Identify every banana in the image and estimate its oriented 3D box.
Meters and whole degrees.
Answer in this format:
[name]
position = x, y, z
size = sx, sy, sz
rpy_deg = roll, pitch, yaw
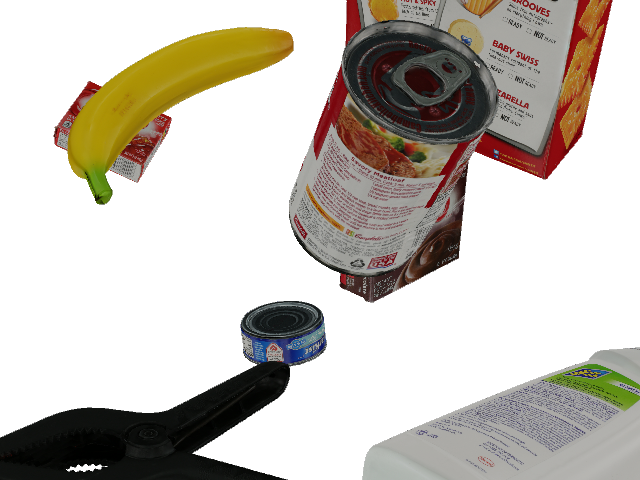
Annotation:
[banana]
position = -0.100, -0.092, 0.692
size = 0.070, 0.197, 0.037
rpy_deg = 35, -34, 13

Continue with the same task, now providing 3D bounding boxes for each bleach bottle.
[bleach bottle]
position = 0.146, 0.112, 0.590
size = 0.250, 0.068, 0.103
rpy_deg = -16, 25, -36

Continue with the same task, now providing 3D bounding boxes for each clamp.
[clamp]
position = -0.091, 0.116, 0.591
size = 0.209, 0.036, 0.164
rpy_deg = -1, 22, -10

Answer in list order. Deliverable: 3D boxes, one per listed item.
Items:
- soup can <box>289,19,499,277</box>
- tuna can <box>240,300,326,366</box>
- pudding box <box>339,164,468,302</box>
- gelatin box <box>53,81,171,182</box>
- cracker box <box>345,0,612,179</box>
[soup can]
position = 0.029, -0.038, 0.477
size = 0.068, 0.068, 0.102
rpy_deg = 0, -35, -18
[tuna can]
position = -0.037, 0.093, 1.077
size = 0.086, 0.034, 0.086
rpy_deg = -5, 22, 2
[pudding box]
position = 0.065, -0.014, 0.825
size = 0.039, 0.090, 0.113
rpy_deg = 24, 34, 36
[gelatin box]
position = -0.196, -0.104, 1.010
size = 0.089, 0.073, 0.030
rpy_deg = 25, -43, -3
[cracker box]
position = 0.102, -0.164, 0.692
size = 0.164, 0.214, 0.072
rpy_deg = 25, 49, 24
